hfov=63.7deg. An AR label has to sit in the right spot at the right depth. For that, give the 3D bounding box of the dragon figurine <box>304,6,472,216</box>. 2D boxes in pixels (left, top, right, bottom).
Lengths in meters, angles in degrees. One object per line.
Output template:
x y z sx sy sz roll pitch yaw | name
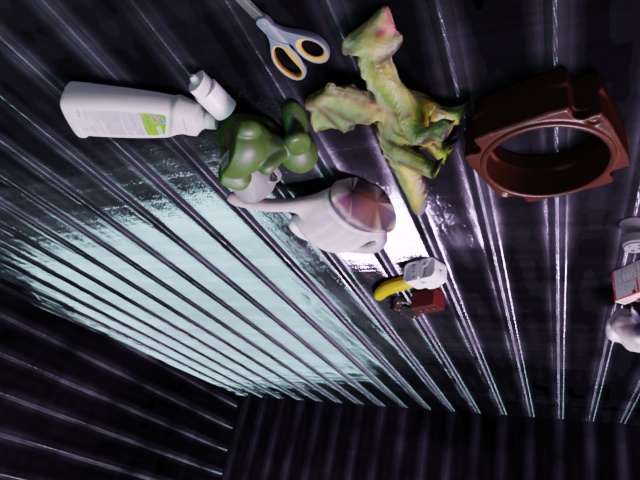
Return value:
0.092 -0.176 0.813 0.243 0.124 0.401 24 152 11 | dragon figurine

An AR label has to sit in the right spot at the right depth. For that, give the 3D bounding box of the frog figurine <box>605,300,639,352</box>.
0.720 0.210 1.187 0.137 0.125 0.156 -1 156 -9 | frog figurine

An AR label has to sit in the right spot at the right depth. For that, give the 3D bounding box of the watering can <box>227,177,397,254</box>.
0.003 -0.052 1.035 0.345 0.106 0.221 22 149 -23 | watering can
